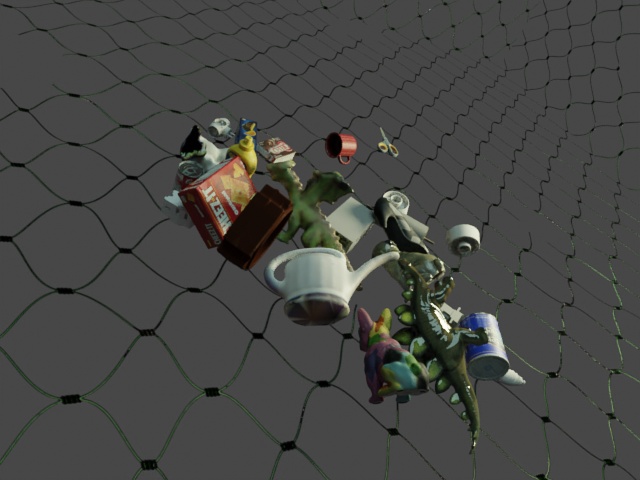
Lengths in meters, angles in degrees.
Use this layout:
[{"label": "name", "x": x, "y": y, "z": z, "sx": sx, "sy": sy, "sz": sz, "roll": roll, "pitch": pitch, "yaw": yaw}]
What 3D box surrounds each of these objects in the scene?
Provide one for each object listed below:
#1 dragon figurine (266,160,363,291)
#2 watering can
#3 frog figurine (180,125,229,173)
[{"label": "dragon figurine", "x": 0.004, "y": -0.070, "z": 1.387, "sx": 0.413, "sy": 0.238, "sz": 0.124, "roll": 38, "pitch": 33, "yaw": 17}, {"label": "watering can", "x": 0.033, "y": 0.101, "z": 1.266, "sx": 0.348, "sy": 0.101, "sz": 0.230, "roll": -2, "pitch": 43, "yaw": 0}, {"label": "frog figurine", "x": -0.330, "y": -0.243, "z": 1.522, "sx": 0.139, "sy": 0.122, "sz": 0.157, "roll": 45, "pitch": 4, "yaw": 35}]
